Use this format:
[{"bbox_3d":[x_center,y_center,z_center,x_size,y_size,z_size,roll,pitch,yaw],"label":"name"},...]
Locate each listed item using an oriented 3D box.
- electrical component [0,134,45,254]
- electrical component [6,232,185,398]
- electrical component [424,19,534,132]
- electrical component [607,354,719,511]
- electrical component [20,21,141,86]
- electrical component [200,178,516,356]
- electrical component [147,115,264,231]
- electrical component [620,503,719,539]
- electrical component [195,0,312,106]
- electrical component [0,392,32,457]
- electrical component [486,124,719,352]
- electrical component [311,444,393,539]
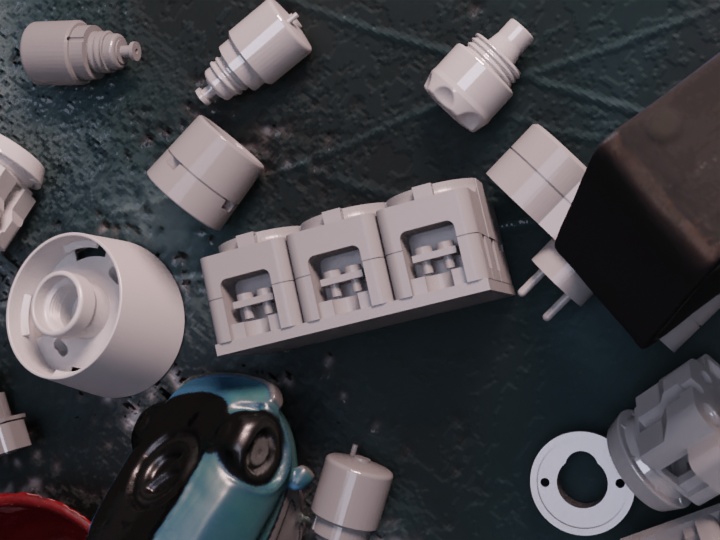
[{"bbox_3d":[-0.235,-0.052,0.675,0.058,0.078,0.057,23,73,17],"label":"electrical component"},{"bbox_3d":[-0.166,0.027,0.665,0.099,0.064,0.099,-6,75,26],"label":"electrical component"},{"bbox_3d":[0.070,-0.112,0.602,0.043,0.043,0.062,45,98,14],"label":"electrical component"},{"bbox_3d":[0.165,0.087,0.550,0.058,0.078,0.057,39,122,-15],"label":"electrical component"},{"bbox_3d":[-0.176,-0.137,0.676,0.078,0.040,0.040,2,87,16],"label":"electrical component"},{"bbox_3d":[0.000,0.000,0.591,0.150,0.089,0.061,-14,83,15],"label":"electrical component"},{"bbox_3d":[-0.091,-0.059,0.641,0.055,0.055,0.047,41,95,14],"label":"electrical component"},{"bbox_3d":[0.216,0.156,0.518,0.150,0.061,0.089,-24,105,14],"label":"electrical component"},{"bbox_3d":[-0.065,-0.127,0.644,0.078,0.040,0.040,-37,78,11],"label":"electrical component"},{"bbox_3d":[-0.252,0.096,0.677,0.078,0.058,0.057,-21,84,15],"label":"electrical component"},{"bbox_3d":[0.118,-0.006,0.576,0.138,0.052,0.073,46,100,13],"label":"electrical component"},{"bbox_3d":[-0.009,0.140,0.612,0.040,0.040,0.078,17,92,17],"label":"electrical component"}]
